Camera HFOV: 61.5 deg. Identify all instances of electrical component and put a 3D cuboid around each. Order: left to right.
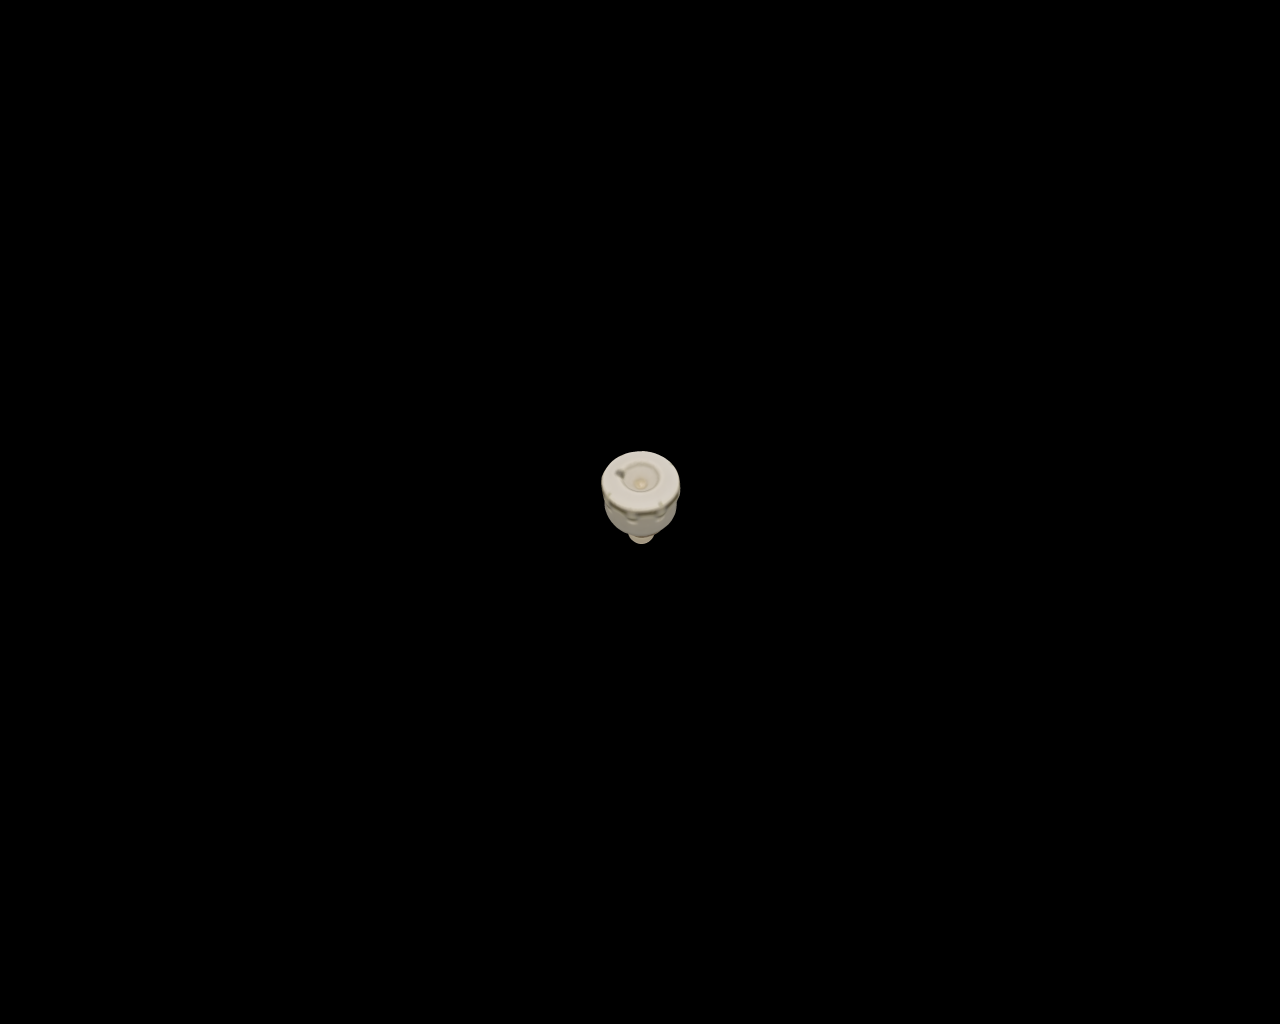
[{"bbox_3d":[0.001,-0.003,0.650,0.048,0.048,0.062,0,-37,0],"label":"electrical component"}]
